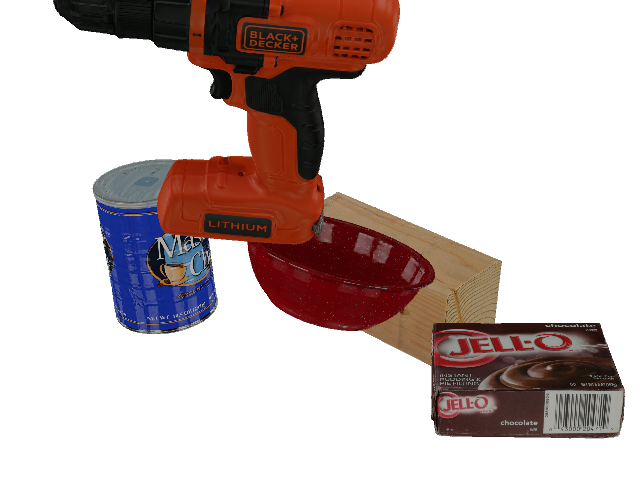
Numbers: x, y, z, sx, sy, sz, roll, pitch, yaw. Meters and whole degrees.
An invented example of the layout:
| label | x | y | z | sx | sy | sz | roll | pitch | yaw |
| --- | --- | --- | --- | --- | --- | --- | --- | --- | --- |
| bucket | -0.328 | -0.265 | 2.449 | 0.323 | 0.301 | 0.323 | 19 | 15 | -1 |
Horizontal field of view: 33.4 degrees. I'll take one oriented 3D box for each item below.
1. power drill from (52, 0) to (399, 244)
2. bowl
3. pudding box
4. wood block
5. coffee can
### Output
| label | x | y | z | sx | sy | sz | roll | pitch | yaw |
| --- | --- | --- | --- | --- | --- | --- | --- | --- | --- |
| power drill | -0.057 | -0.079 | 0.619 | 0.184 | 0.057 | 0.188 | 6 | -40 | -3 |
| bowl | 0.008 | 0.029 | 0.859 | 0.162 | 0.055 | 0.162 | 13 | 16 | -4 |
| pudding box | 0.126 | 0.086 | 0.671 | 0.113 | 0.039 | 0.090 | 1 | 23 | 4 |
| wood block | 0.067 | 0.037 | 1.071 | 0.206 | 0.091 | 0.090 | 25 | 38 | 35 |
| coffee can | -0.158 | 0.005 | 1.036 | 0.103 | 0.140 | 0.103 | -4 | 26 | 2 |
